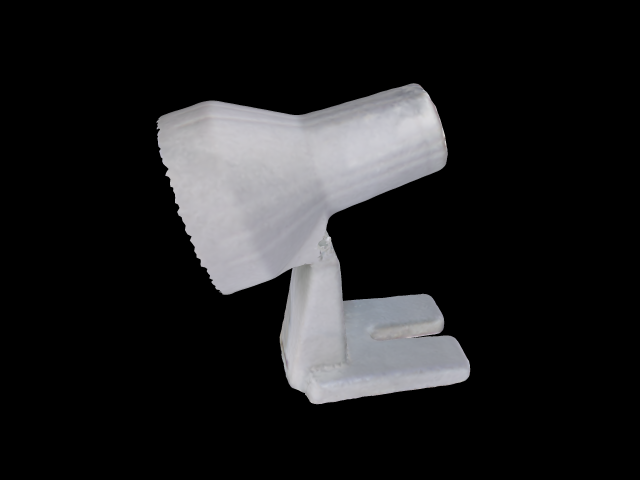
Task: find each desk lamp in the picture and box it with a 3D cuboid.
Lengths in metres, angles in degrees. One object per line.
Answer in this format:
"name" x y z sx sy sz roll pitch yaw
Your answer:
"desk lamp" 0.004 0.001 0.400 0.203 0.214 0.117 -6 32 -9
